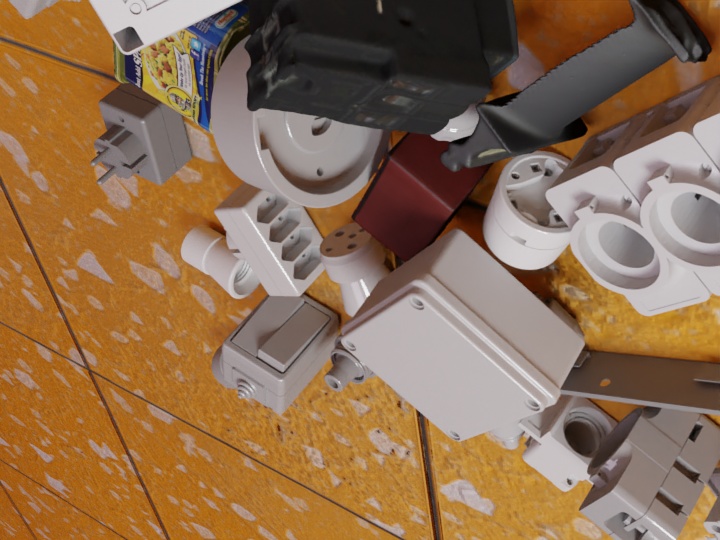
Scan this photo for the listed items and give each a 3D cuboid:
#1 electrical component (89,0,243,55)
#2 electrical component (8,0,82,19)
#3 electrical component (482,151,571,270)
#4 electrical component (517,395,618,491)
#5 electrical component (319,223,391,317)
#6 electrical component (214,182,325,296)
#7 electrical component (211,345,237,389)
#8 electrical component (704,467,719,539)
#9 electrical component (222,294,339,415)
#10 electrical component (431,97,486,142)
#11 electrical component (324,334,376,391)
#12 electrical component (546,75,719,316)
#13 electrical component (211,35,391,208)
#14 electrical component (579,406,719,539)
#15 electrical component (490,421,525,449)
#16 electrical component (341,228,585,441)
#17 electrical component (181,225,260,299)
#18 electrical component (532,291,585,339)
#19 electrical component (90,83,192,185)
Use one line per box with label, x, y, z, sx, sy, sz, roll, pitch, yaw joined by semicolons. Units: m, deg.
electrical component;-0.110;-0.193;0.599;0.109;0.056;0.108;-22;118;13
electrical component;-0.220;-0.222;0.723;0.096;0.061;0.061;46;147;-7
electrical component;0.100;-0.032;0.616;0.055;0.055;0.047;36;151;9
electrical component;0.150;0.123;0.759;0.081;0.042;0.063;39;151;7
electrical component;0.000;0.000;0.768;0.045;0.045;0.055;8;134;42
electrical component;-0.076;-0.026;0.816;0.076;0.047;0.083;0;129;48
electrical component;-0.105;0.084;0.980;0.045;0.045;0.055;51;147;-14
electrical component;0.248;0.147;0.662;0.042;0.064;0.081;53;147;-15
electrical component;-0.068;0.065;0.868;0.062;0.096;0.061;30;146;17
electrical component;0.054;-0.102;0.600;0.035;0.035;0.061;31;144;17
electrical component;-0.003;0.067;0.834;0.043;0.062;0.043;29;146;22
electrical component;0.175;-0.038;0.522;0.089;0.061;0.150;49;147;-11
electrical component;-0.039;-0.095;0.644;0.060;0.108;0.108;16;140;45
electrical component;0.183;0.125;0.680;0.056;0.089;0.050;39;147;5
electrical component;0.109;0.110;0.793;0.035;0.035;0.061;19;143;32
electrical component;0.060;0.043;0.656;0.109;0.056;0.109;41;148;-8
electrical component;-0.115;-0.010;0.883;0.065;0.044;0.044;29;146;28
electrical component;0.110;0.034;0.693;0.062;0.043;0.043;44;148;-1
electrical component;-0.174;-0.094;0.811;0.047;0.076;0.065;25;144;25
